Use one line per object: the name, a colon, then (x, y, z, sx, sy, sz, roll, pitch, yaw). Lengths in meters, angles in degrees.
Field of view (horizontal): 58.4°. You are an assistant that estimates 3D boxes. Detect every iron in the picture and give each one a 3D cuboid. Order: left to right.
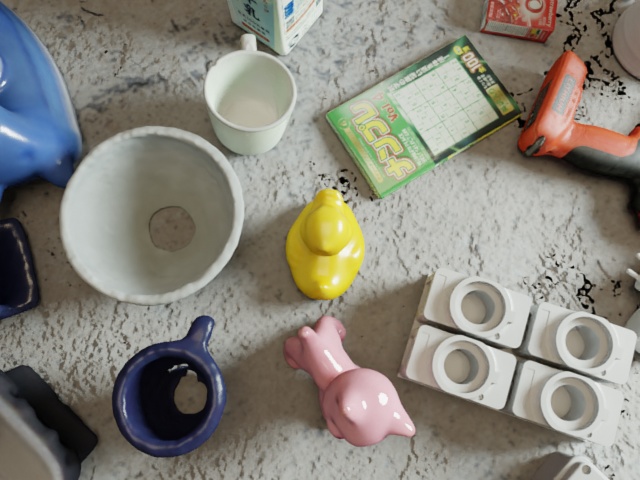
iron: (-0.325, -0.164, 0.541, 0.118, 0.141, 0.258, -21, 79, -4)

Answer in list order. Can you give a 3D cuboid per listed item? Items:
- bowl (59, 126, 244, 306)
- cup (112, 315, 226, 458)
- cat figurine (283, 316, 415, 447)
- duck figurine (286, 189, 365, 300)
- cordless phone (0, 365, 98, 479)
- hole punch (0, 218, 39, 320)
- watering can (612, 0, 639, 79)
bowl: (-0.150, -0.018, 0.544, 0.167, 0.075, 0.167, 0, 78, 0)
cup: (-0.117, 0.124, 0.504, 0.091, 0.095, 0.118, 21, 79, 5)
cat figurine: (0.021, 0.124, 0.492, 0.067, 0.118, 0.127, -36, 80, -7)
duck figurine: (0.005, 0.002, 0.535, 0.077, 0.086, 0.104, 5, 78, 1)
cordless phone: (-0.273, 0.164, 0.449, 0.147, 0.185, 0.094, 38, 81, 8)
hole punch: (-0.330, 0.030, 0.525, 0.101, 0.091, 0.108, -19, 79, -4)
watering can: (0.369, -0.227, 0.529, 0.101, 0.194, 0.173, -24, 79, -5)
